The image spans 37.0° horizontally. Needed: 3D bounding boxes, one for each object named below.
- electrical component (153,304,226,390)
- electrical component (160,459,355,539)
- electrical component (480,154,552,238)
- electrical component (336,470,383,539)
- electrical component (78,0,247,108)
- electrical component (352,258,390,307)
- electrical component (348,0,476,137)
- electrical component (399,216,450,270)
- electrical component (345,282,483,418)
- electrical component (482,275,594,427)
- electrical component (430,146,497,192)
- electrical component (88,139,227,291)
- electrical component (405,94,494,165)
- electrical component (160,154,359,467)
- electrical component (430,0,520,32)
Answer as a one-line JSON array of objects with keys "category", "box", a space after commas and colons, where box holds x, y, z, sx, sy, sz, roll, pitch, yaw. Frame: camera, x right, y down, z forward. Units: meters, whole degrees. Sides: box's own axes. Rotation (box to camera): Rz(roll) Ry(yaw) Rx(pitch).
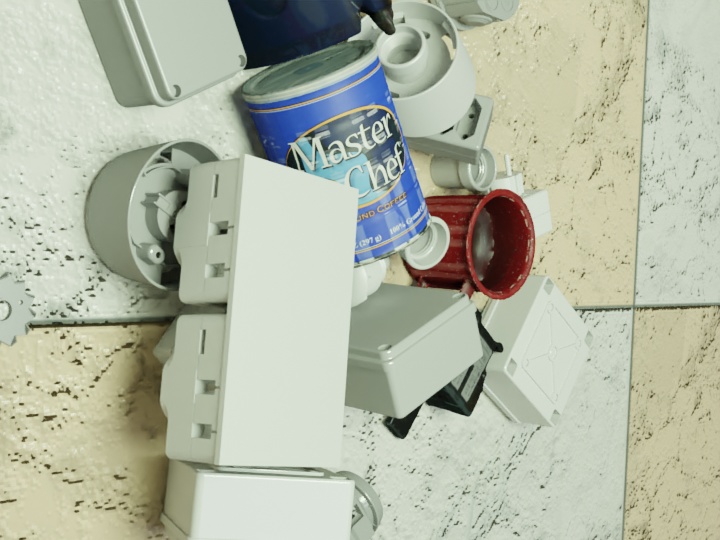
[{"category": "electrical component", "box": [-0.092, 0.042, 0.758, 0.061, 0.061, 0.096, 54, 50, -32]}, {"category": "electrical component", "box": [-0.071, 0.159, 0.726, 0.109, 0.109, 0.056, 7, 85, -19]}, {"category": "electrical component", "box": [0.129, -0.067, 0.968, 0.047, 0.066, 0.076, -23, 110, -42]}, {"category": "electrical component", "box": [-0.019, 0.194, 0.839, 0.057, 0.058, 0.078, -37, 100, -40]}, {"category": "electrical component", "box": [-0.131, -0.169, 0.701, 0.078, 0.057, 0.113, -35, 117, -39]}, {"category": "electrical component", "box": [0.000, 0.000, 0.857, 0.062, 0.048, 0.048, -25, 111, -51]}, {"category": "electrical component", "box": [0.038, -0.160, 0.848, 0.064, 0.099, 0.099, 58, 49, -65]}, {"category": "electrical component", "box": [0.036, -0.031, 0.875, 0.044, 0.065, 0.044, -15, 118, -31]}, {"category": "electrical component", "box": [0.021, 0.059, 0.836, 0.109, 0.109, 0.056, -31, 117, -40]}, {"category": "electrical component", "box": [0.160, 0.075, 1.015, 0.108, 0.056, 0.108, 47, 61, -37]}, {"category": "electrical component", "box": [0.090, -0.088, 0.940, 0.040, 0.046, 0.040, -4, 96, -45]}, {"category": "electrical component", "box": [-0.128, -0.036, 0.709, 0.099, 0.064, 0.099, -4, 96, -45]}, {"category": "electrical component", "box": [0.065, -0.118, 0.900, 0.075, 0.083, 0.047, 75, 31, -74]}, {"category": "electrical component", "box": [-0.064, 0.031, 0.696, 0.105, 0.060, 0.186, 13, 78, -48]}, {"category": "electrical component", "box": [0.100, -0.250, 0.936, 0.080, 0.051, 0.080, -4, 96, -46]}]
